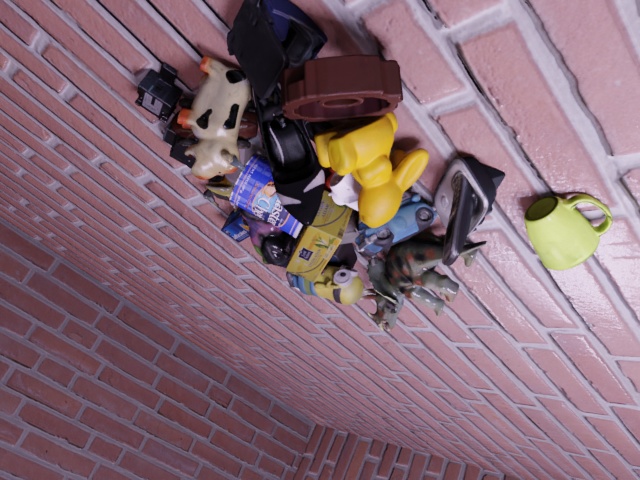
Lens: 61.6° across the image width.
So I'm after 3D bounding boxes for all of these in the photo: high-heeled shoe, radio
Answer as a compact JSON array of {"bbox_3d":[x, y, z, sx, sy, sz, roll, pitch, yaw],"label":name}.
[{"bbox_3d":[-0.054,-0.151,0.849,0.086,0.249,0.145,-20,147,2],"label":"high-heeled shoe"},{"bbox_3d":[-0.029,0.024,1.300,0.230,0.073,0.131,12,151,29],"label":"radio"}]

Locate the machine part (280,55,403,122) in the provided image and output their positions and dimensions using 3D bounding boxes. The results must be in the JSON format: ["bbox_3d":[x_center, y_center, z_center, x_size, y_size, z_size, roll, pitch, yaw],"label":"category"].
[{"bbox_3d":[0.028,-0.206,0.741,0.179,0.056,0.179,-5,-178,0],"label":"machine part"}]

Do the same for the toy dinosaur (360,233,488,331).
[{"bbox_3d":[0.197,0.055,1.113,0.192,0.131,0.404,23,148,7],"label":"toy dinosaur"}]

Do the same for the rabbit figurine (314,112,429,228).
[{"bbox_3d":[0.085,-0.109,0.860,0.122,0.162,0.173,15,125,63],"label":"rabbit figurine"}]

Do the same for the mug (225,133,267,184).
[{"bbox_3d":[-0.139,-0.164,1.048,0.110,0.081,0.107,25,145,14],"label":"mug"}]

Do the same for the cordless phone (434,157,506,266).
[{"bbox_3d":[0.219,-0.025,0.857,0.089,0.184,0.146,20,153,3],"label":"cordless phone"}]

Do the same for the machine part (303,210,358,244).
[{"bbox_3d":[0.043,-0.029,1.130,0.079,0.079,0.243,40,150,-26],"label":"machine part"}]

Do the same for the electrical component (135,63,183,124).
[{"bbox_3d":[-0.302,-0.281,1.020,0.075,0.048,0.119,34,154,-17],"label":"electrical component"}]

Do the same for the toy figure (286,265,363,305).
[{"bbox_3d":[0.013,0.095,1.218,0.180,0.082,0.089,3,142,32],"label":"toy figure"}]

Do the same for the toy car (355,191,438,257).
[{"bbox_3d":[0.127,-0.042,0.986,0.103,0.162,0.109,64,159,9],"label":"toy car"}]

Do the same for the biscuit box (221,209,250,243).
[{"bbox_3d":[-0.172,-0.052,1.302,0.063,0.059,0.203,36,153,-18],"label":"biscuit box"}]

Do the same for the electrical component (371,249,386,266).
[{"bbox_3d":[0.116,0.006,1.120,0.021,0.094,0.063,-1,167,-29],"label":"electrical component"}]

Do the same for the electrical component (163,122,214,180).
[{"bbox_3d":[-0.260,-0.197,1.123,0.134,0.058,0.115,31,152,-11],"label":"electrical component"}]

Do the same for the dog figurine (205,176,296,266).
[{"bbox_3d":[-0.144,-0.061,1.149,0.219,0.191,0.108,22,-167,-6],"label":"dog figurine"}]

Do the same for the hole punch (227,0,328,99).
[{"bbox_3d":[-0.064,-0.285,0.773,0.115,0.092,0.142,58,153,0],"label":"hole punch"}]

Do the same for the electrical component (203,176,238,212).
[{"bbox_3d":[-0.226,-0.109,1.264,0.102,0.045,0.078,18,154,17],"label":"electrical component"}]

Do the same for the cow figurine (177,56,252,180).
[{"bbox_3d":[-0.168,-0.193,0.901,0.127,0.194,0.085,21,179,-1],"label":"cow figurine"}]

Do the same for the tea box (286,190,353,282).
[{"bbox_3d":[-0.002,-0.003,1.039,0.068,0.098,0.169,24,141,-4],"label":"tea box"}]

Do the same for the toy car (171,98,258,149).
[{"bbox_3d":[-0.198,-0.215,0.992,0.202,0.089,0.053,10,-175,33],"label":"toy car"}]
